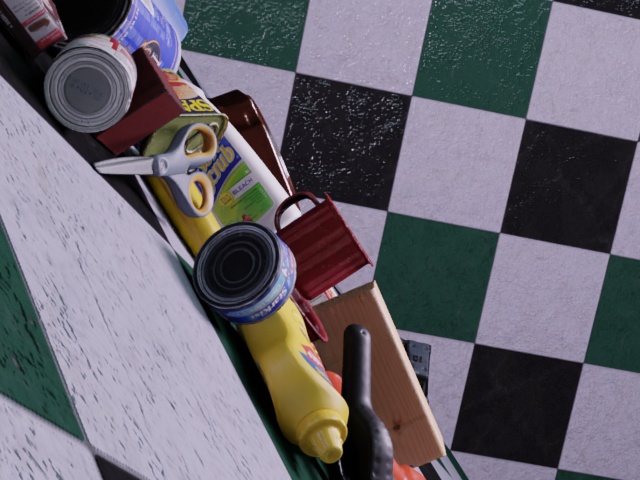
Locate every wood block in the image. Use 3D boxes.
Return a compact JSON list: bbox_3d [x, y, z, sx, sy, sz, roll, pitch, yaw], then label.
[{"bbox_3d":[0.063,0.162,1.239,0.090,0.091,0.206,-52,119,-85],"label":"wood block"}]

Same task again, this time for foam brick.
[{"bbox_3d":[-0.169,-0.121,0.942,0.053,0.078,0.051,59,1,18],"label":"foam brick"}]

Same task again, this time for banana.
[{"bbox_3d":[-0.131,-0.036,1.043,0.198,0.037,0.069,57,6,24],"label":"banana"}]

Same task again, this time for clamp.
[{"bbox_3d":[0.022,0.174,0.946,0.039,0.120,0.171,9,48,-22],"label":"clamp"}]

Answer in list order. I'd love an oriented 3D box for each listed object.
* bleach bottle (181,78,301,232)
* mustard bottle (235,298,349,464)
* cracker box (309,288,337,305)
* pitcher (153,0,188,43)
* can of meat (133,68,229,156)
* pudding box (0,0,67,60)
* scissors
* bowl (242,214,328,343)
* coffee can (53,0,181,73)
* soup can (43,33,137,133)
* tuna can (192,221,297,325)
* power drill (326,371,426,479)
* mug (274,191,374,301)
[{"bbox_3d":[-0.137,-0.095,1.271,0.251,0.102,0.068,50,2,4],"label":"bleach bottle"},{"bbox_3d":[-0.020,0.120,0.911,0.096,0.058,0.192,61,-1,-37],"label":"mustard bottle"},{"bbox_3d":[0.012,0.124,1.440,0.164,0.072,0.214,57,1,-6],"label":"cracker box"},{"bbox_3d":[-0.275,-0.334,1.347,0.242,0.149,0.145,59,-15,-28],"label":"pitcher"},{"bbox_3d":[-0.153,-0.121,1.025,0.084,0.057,0.101,43,29,23],"label":"can of meat"},{"bbox_3d":[-0.250,-0.204,0.866,0.090,0.039,0.113,55,2,-32],"label":"pudding box"},{"bbox_3d":[-0.136,-0.048,0.931,0.201,0.016,0.096,-45,131,-61],"label":"scissors"},{"bbox_3d":[-0.057,0.054,1.123,0.162,0.055,0.162,56,2,-4],"label":"bowl"},{"bbox_3d":[-0.205,-0.205,1.039,0.103,0.103,0.140,57,2,17],"label":"coffee can"},{"bbox_3d":[-0.181,-0.126,0.850,0.068,0.068,0.102,56,3,-17],"label":"soup can"},{"bbox_3d":[-0.065,0.027,0.915,0.086,0.086,0.033,58,4,34],"label":"tuna can"},{"bbox_3d":[0.061,0.233,1.051,0.187,0.057,0.184,55,2,-33],"label":"power drill"},{"bbox_3d":[-0.007,0.001,1.137,0.117,0.081,0.093,58,2,20],"label":"mug"}]
